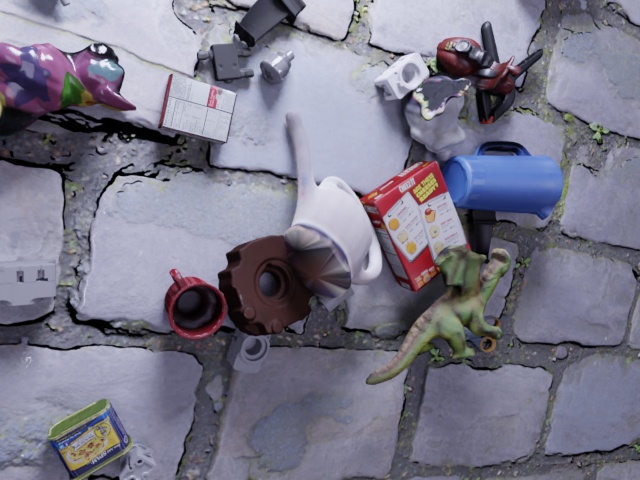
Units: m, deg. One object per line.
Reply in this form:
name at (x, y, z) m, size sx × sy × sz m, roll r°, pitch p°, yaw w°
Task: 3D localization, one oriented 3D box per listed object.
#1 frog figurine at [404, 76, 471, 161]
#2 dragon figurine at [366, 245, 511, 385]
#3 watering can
frog figurine at (0.239, -0.245, 1.042) m, size 0.139 × 0.123 × 0.156 m, roll -57°, pitch 152°, yaw -18°
dragon figurine at (0.254, 0.122, 1.040) m, size 0.414 × 0.123 × 0.239 m, roll -18°, pitch 113°, yaw -31°
watering can at (0.003, -0.046, 0.910) m, size 0.344 × 0.103 × 0.229 m, roll 55°, pitch 37°, yaw -18°
